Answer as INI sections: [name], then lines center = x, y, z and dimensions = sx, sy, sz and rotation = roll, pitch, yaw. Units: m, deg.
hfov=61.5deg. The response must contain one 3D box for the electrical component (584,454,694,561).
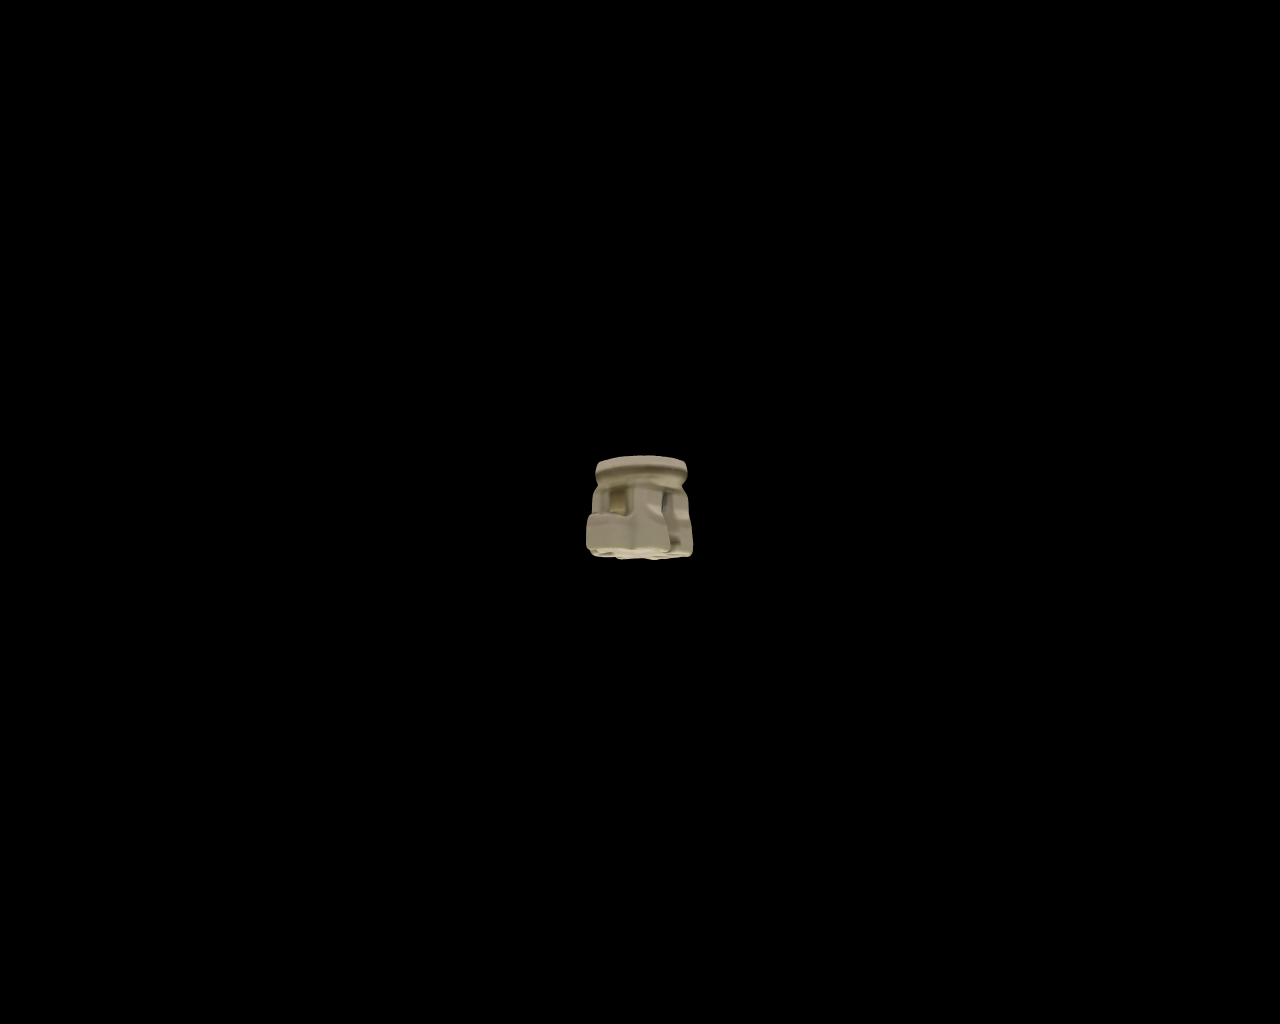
[electrical component]
center = 0.001, -0.003, 0.650
dimensions = 0.058, 0.057, 0.078
rotation = -7, -11, 39
